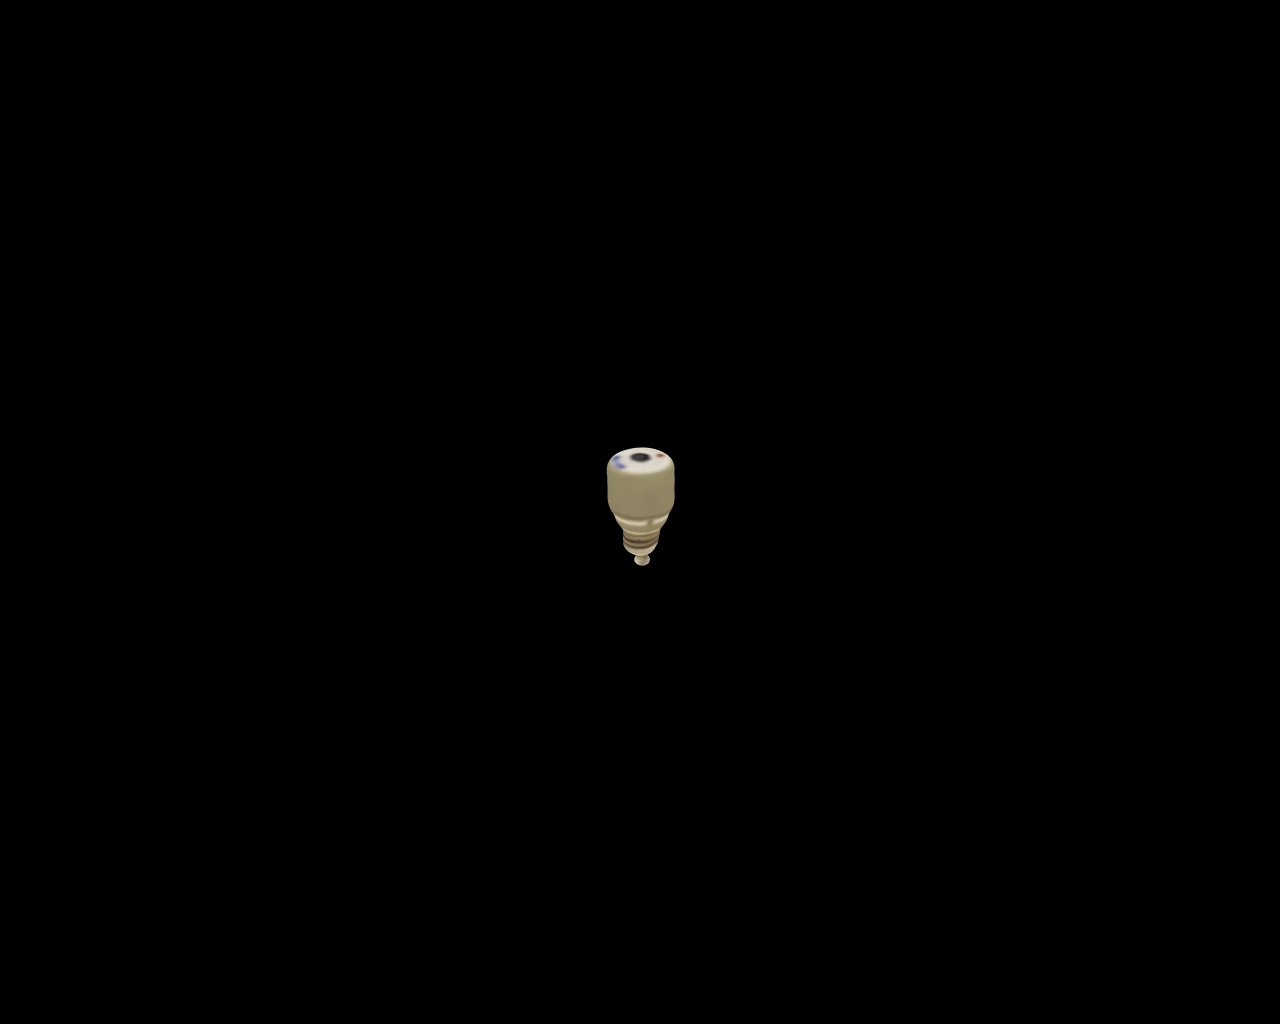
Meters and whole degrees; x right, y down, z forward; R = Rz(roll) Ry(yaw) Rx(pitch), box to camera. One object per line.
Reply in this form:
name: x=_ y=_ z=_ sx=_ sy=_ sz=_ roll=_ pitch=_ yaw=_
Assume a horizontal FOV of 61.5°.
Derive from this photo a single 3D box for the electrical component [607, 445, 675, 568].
electrical component: x=0.001 y=-0.003 z=0.650 sx=0.040 sy=0.078 sz=0.040 roll=0 pitch=28 yaw=0
